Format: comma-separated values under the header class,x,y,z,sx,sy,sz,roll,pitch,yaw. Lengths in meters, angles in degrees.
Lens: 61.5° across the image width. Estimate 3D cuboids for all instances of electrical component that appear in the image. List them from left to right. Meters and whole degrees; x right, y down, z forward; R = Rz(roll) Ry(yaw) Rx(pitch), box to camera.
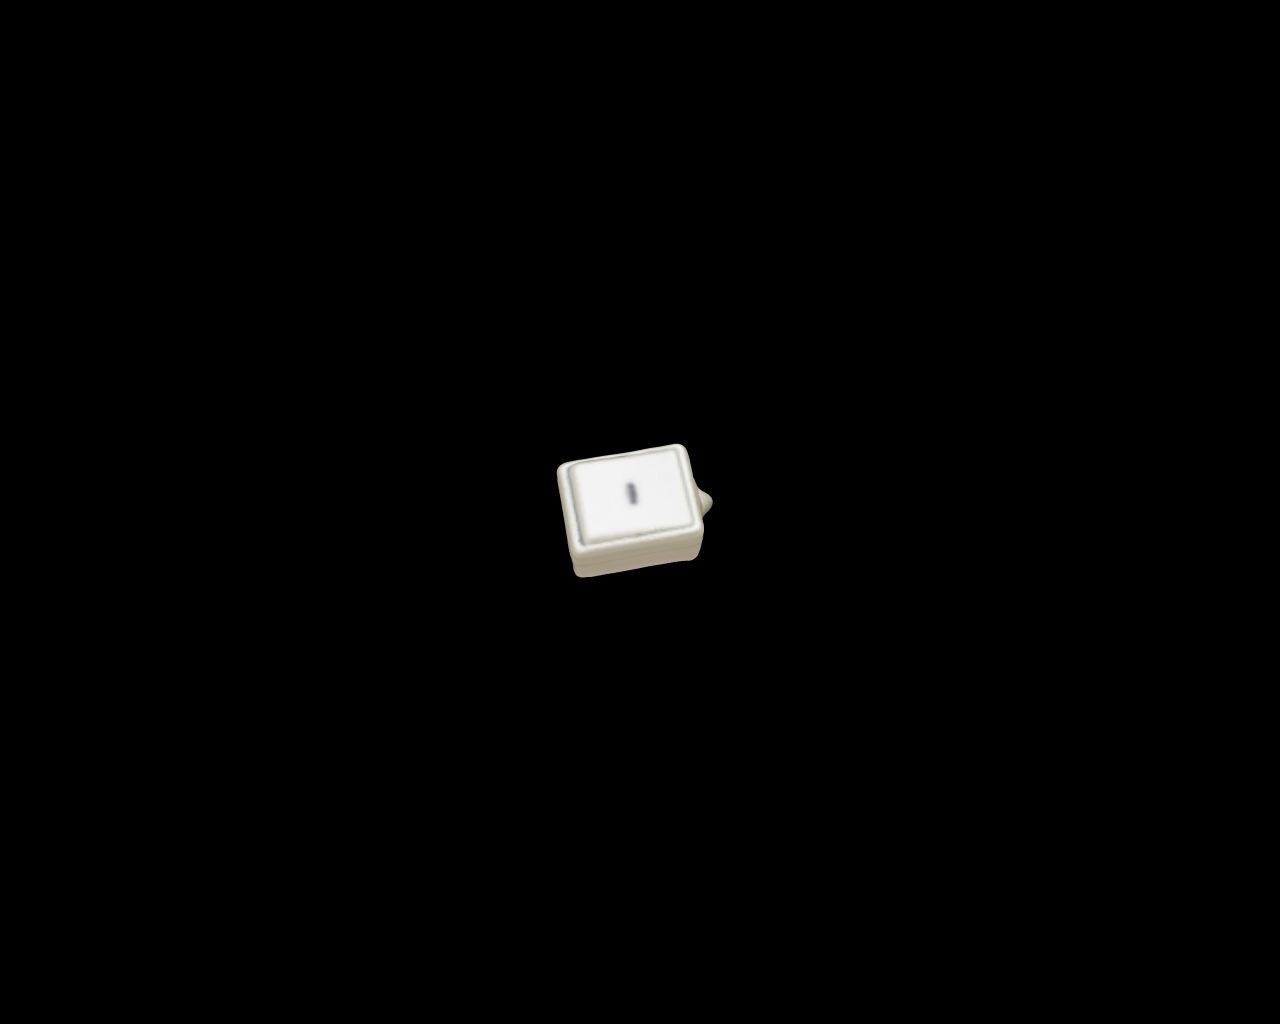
class,x,y,z,sx,sy,sz,roll,pitch,yaw
electrical component,0.001,-0.003,0.650,0.096,0.062,0.061,-10,-19,-3
